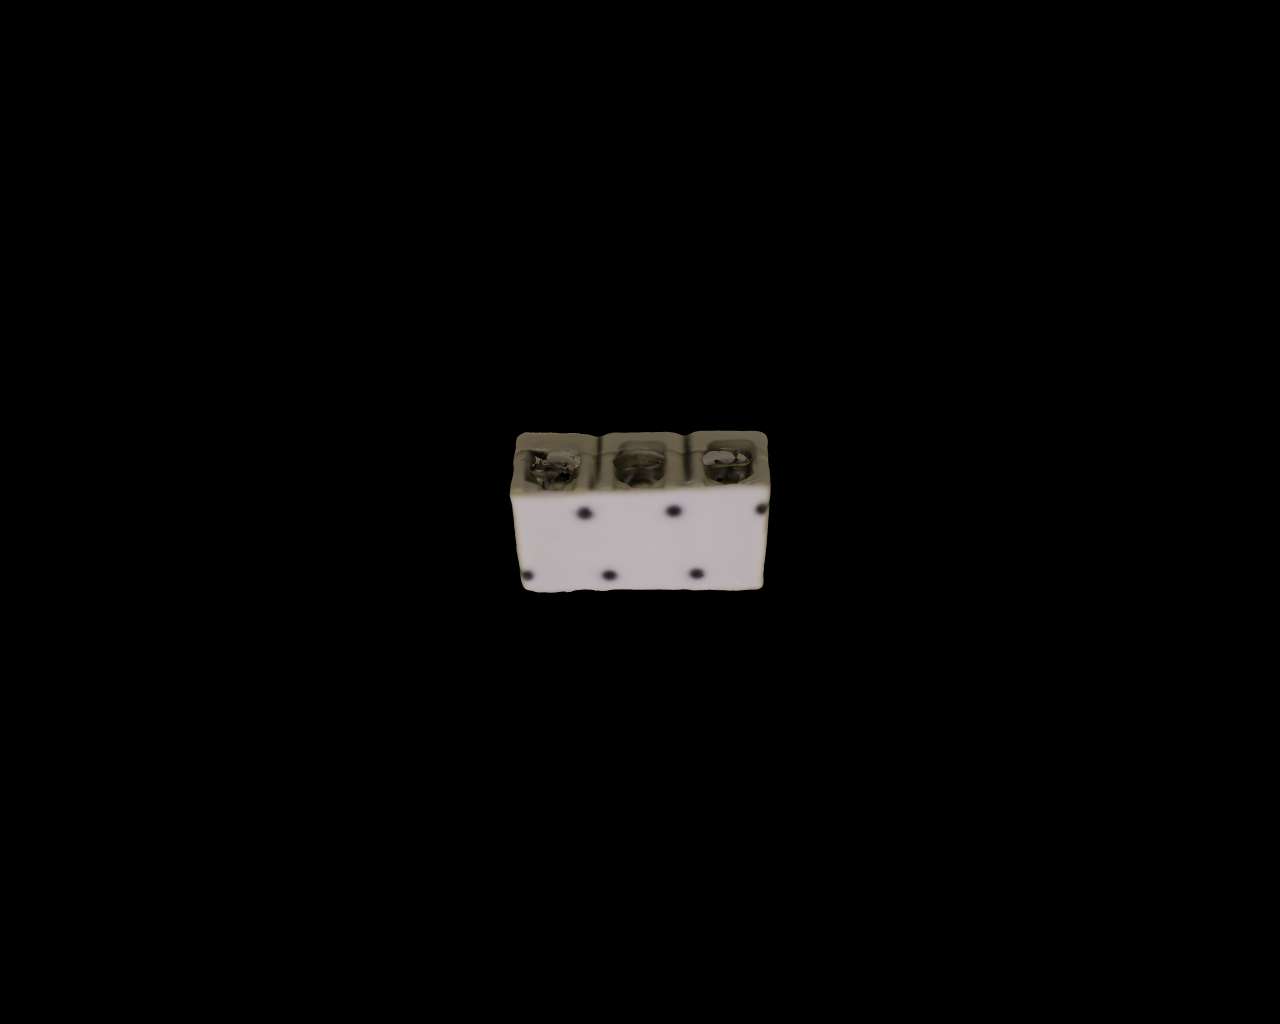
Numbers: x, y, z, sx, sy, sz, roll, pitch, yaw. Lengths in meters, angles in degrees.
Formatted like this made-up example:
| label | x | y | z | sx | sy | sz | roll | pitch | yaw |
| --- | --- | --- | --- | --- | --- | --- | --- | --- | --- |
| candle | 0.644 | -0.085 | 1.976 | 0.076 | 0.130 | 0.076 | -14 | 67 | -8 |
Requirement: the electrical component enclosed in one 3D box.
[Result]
| label | x | y | z | sx | sy | sz | roll | pitch | yaw |
| --- | --- | --- | --- | --- | --- | --- | --- | --- | --- |
| electrical component | 0.001 | -0.003 | 0.650 | 0.150 | 0.089 | 0.062 | 0 | 44 | 0 |
